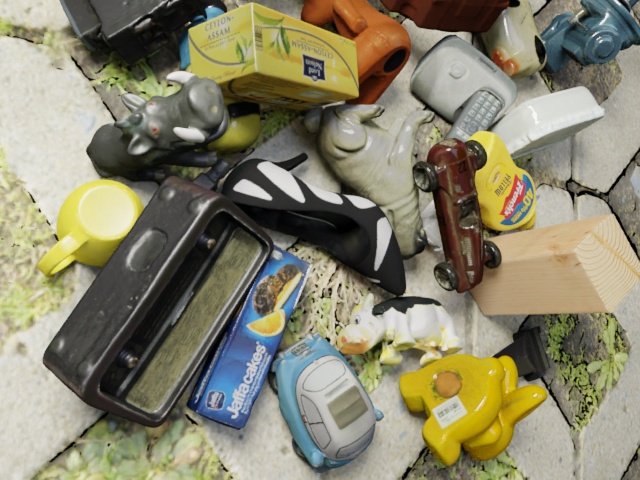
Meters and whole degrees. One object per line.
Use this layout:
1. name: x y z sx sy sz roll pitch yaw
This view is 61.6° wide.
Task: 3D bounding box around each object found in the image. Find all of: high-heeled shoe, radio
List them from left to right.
1. radio: -0.152 0.059 0.536 0.229 0.073 0.131 -60 150 -15
2. high-heeled shoe: -0.001 -0.002 0.635 0.248 0.086 0.145 50 51 -2

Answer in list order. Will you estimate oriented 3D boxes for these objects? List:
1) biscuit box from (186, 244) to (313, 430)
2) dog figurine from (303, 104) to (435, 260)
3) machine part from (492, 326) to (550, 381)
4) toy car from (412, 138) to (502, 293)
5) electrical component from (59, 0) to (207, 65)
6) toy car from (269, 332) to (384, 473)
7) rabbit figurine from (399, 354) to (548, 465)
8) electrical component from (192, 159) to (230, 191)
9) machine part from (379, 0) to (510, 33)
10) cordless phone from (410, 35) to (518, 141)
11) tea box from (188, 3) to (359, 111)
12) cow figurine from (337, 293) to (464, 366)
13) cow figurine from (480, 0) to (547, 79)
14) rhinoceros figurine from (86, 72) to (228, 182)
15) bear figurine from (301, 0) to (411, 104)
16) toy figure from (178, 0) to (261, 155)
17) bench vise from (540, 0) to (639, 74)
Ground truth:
1. biscuit box: -0.079 0.107 0.612 0.059 0.063 0.202 28 71 -18
2. dog figurine: 0.058 -0.070 0.691 0.172 0.121 0.190 6 95 1
3. machine part: 0.284 0.179 0.790 0.139 0.039 0.084 -12 93 -28
4. toy car: 0.176 -0.026 0.665 0.089 0.053 0.202 -24 111 -22
5. electrical component: -0.206 -0.262 0.580 0.134 0.058 0.115 -32 76 -1
6. toy car: 0.015 0.190 0.624 0.109 0.103 0.161 -26 96 -27
7. rabbit figurine: 0.205 0.220 0.705 0.162 0.122 0.173 -37 124 -4
8. electrical component: -0.138 -0.053 0.608 0.021 0.063 0.094 42 85 -7
9. machine part: 0.157 -0.379 0.745 0.201 0.087 0.201 -10 61 -30
10. cordless phone: 0.182 -0.182 0.780 0.146 0.089 0.184 31 89 -19
11. tea box: -0.044 -0.188 0.579 0.169 0.098 0.068 -5 92 -53
12. cow figurine: 0.095 0.106 0.689 0.167 0.068 0.098 10 51 -26
13. cow figurine: 0.303 -0.352 0.853 0.127 0.085 0.195 -18 88 -21
14. rhinoceros figurine: -0.161 -0.112 0.541 0.112 0.190 0.073 4 79 -51
15. bear figurine: 0.023 -0.281 0.704 0.132 0.120 0.196 -46 73 17
16. toy figure: -0.117 -0.191 0.630 0.089 0.082 0.180 -3 81 -26
17. bench vise: 0.454 -0.357 0.835 0.129 0.240 0.224 45 25 -6
